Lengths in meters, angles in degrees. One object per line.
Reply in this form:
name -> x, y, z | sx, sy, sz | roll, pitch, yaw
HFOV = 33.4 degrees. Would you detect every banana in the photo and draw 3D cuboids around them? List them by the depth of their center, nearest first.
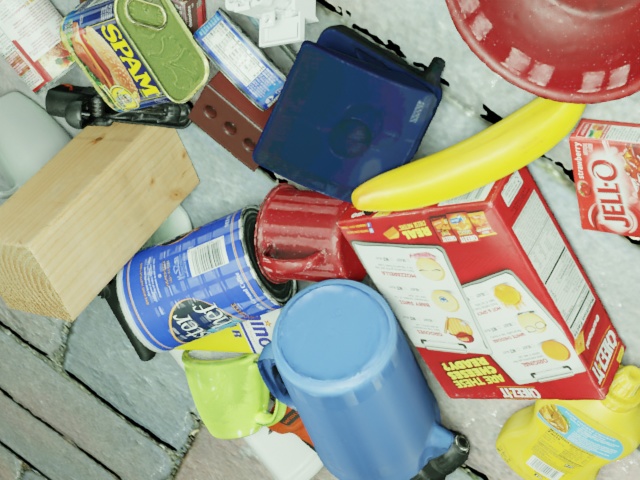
banana -> 0.117, -0.067, 0.782 | 0.198, 0.037, 0.069 | -30, 144, 24

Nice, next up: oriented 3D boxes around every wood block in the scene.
wood block -> -0.218, -0.030, 1.010 | 0.091, 0.205, 0.090 | 7, 134, 35

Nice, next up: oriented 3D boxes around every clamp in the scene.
clamp -> -0.212, -0.123, 0.987 | 0.172, 0.120, 0.039 | 13, 98, 44
clamp -> -0.266, 0.047, 1.276 | 0.165, 0.036, 0.210 | 26, 140, 15

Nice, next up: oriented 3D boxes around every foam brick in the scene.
foam brick -> -0.065, -0.111, 0.924 | 0.078, 0.051, 0.053 | 39, 144, -2

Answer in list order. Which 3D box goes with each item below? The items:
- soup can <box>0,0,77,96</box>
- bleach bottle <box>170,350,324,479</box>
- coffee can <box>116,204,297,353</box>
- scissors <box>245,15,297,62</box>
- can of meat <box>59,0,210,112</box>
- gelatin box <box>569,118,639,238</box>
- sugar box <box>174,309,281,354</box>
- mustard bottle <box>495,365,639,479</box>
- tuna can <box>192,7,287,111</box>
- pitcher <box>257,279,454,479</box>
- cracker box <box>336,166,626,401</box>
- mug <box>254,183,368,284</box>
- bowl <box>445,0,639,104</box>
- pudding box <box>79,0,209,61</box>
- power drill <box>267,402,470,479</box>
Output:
soup can -> -0.271, -0.195, 0.993 | 0.069, 0.068, 0.102 | -18, 116, 49
bleach bottle -> -0.099, 0.175, 1.236 | 0.250, 0.068, 0.103 | 50, 173, -14
coffee can -> -0.108, 0.038, 1.019 | 0.140, 0.102, 0.102 | -22, 118, 19
scissors -> -0.063, -0.190, 0.860 | 0.096, 0.016, 0.201 | 37, 171, 47
can of meat -> -0.154, -0.158, 0.880 | 0.084, 0.057, 0.102 | -5, 128, 43
gelatin box -> 0.224, -0.042, 0.774 | 0.073, 0.030, 0.089 | 11, 136, 32
sugar box -> -0.106, 0.070, 1.122 | 0.177, 0.048, 0.093 | -1, 111, 33
mustard bottle -> 0.237, 0.164, 0.963 | 0.096, 0.058, 0.192 | 33, 144, 6
tuna can -> -0.062, -0.145, 0.859 | 0.086, 0.034, 0.086 | 46, -174, -7
pitcher -> 0.024, 0.132, 0.988 | 0.242, 0.149, 0.145 | 67, 178, -58
cracker box -> 0.137, 0.038, 0.901 | 0.164, 0.072, 0.213 | -7, 126, 45
mug -> -0.006, 0.001, 0.948 | 0.082, 0.117, 0.093 | 5, 112, 30
bowl -> 0.160, -0.167, 0.671 | 0.162, 0.055, 0.162 | 23, 141, 20
pudding box -> -0.152, -0.192, 0.919 | 0.114, 0.039, 0.090 | 23, 141, 18
power drill -> 0.047, 0.215, 1.161 | 0.187, 0.057, 0.185 | 40, 130, -6
